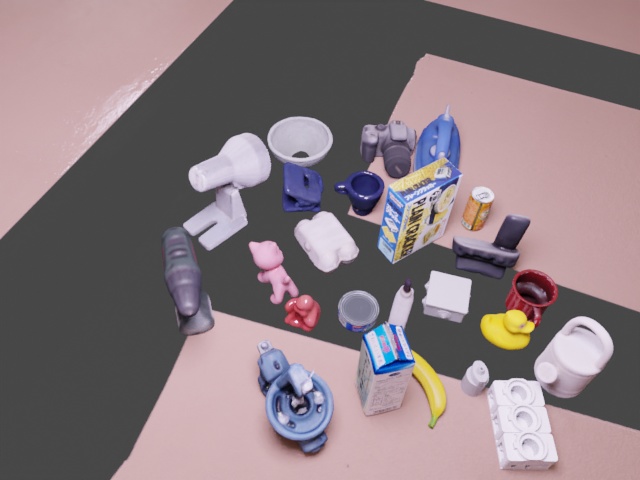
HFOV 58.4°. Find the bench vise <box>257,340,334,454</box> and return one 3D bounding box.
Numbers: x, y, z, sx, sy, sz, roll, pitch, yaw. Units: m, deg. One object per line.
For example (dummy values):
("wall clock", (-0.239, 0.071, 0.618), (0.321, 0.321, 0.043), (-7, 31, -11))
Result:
("bench vise", (-0.062, 0.259, 1.006), (0.207, 0.220, 0.122), (35, 59, 22))

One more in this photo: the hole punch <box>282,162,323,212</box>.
("hole punch", (-0.042, -0.131, 1.387), (0.101, 0.091, 0.108), (-2, 53, -4))

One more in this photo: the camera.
("camera", (0.180, -0.235, 1.472), (0.143, 0.101, 0.137), (1, 52, -2))

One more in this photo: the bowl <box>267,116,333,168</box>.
("bowl", (-0.051, -0.239, 1.480), (0.167, 0.075, 0.167), (1, 52, -2))

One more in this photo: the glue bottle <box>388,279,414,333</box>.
("glue bottle", (0.165, 0.129, 1.146), (0.037, 0.173, 0.078), (16, 53, 10))

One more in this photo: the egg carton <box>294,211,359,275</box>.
("egg carton", (0.012, 0.005, 1.299), (0.107, 0.069, 0.150), (-26, 58, -21))

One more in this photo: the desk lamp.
("desk lamp", (-0.212, -0.116, 1.290), (0.117, 0.214, 0.204), (37, 59, 23))

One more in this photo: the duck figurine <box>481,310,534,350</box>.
("duck figurine", (0.388, 0.174, 1.177), (0.104, 0.086, 0.077), (19, 54, 11))

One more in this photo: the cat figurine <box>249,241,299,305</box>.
("cat figurine", (-0.099, 0.056, 1.224), (0.067, 0.118, 0.127), (-27, 58, -21))

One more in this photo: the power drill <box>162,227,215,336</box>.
("power drill", (-0.260, 0.097, 1.127), (0.076, 0.208, 0.229), (-14, 54, -13))

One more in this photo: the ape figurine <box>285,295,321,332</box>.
("ape figurine", (-0.033, 0.143, 1.176), (0.076, 0.092, 0.077), (-20, 56, -17))

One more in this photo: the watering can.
("watering can", (0.481, 0.220, 1.078), (0.100, 0.194, 0.173), (31, 57, 20))

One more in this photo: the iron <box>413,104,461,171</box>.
("iron", (0.301, -0.214, 1.436), (0.118, 0.141, 0.258), (10, 53, 5))

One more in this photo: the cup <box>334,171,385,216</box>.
("cup", (0.091, -0.104, 1.370), (0.118, 0.095, 0.091), (0, 52, -3))

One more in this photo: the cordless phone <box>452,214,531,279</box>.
("cordless phone", (0.373, -0.008, 1.254), (0.147, 0.185, 0.094), (10, 53, 5))
